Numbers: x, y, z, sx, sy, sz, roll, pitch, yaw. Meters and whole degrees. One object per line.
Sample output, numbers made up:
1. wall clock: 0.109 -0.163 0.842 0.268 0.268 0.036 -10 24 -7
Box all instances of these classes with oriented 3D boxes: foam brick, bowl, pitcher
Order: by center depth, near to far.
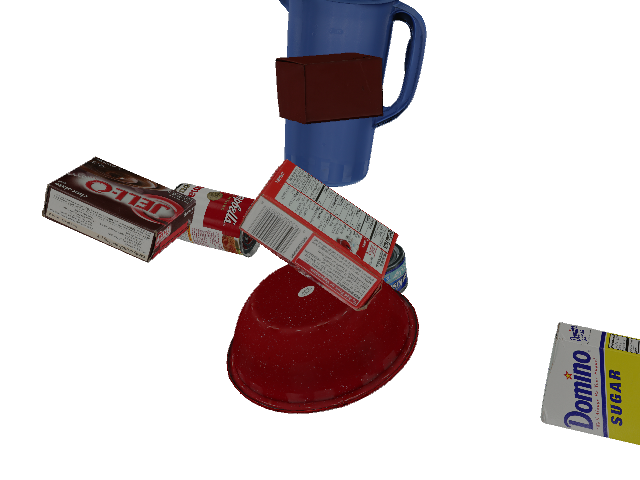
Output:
1. bowl: -0.005 0.062 0.857 0.162 0.055 0.162 -11 35 8
2. foam brick: 0.008 -0.130 0.906 0.078 0.051 0.053 -9 18 -27
3. pitcher: 0.028 -0.192 1.312 0.144 0.243 0.149 -9 29 -27

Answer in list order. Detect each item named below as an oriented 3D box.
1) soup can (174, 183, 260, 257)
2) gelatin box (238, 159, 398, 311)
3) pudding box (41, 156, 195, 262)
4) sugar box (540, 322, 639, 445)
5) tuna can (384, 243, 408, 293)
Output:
1. soup can: -0.122 -0.025 1.252 0.102 0.068 0.068 14 4 18
2. gelatin box: 0.001 -0.004 0.644 0.089 0.030 0.073 35 23 -4
3. pudding box: -0.184 -0.030 0.981 0.113 0.039 0.090 21 24 9
4. sugar box: 0.297 0.140 0.981 0.176 0.093 0.048 10 22 12
5. tuna can: 0.044 0.030 1.072 0.086 0.034 0.086 -6 25 3
